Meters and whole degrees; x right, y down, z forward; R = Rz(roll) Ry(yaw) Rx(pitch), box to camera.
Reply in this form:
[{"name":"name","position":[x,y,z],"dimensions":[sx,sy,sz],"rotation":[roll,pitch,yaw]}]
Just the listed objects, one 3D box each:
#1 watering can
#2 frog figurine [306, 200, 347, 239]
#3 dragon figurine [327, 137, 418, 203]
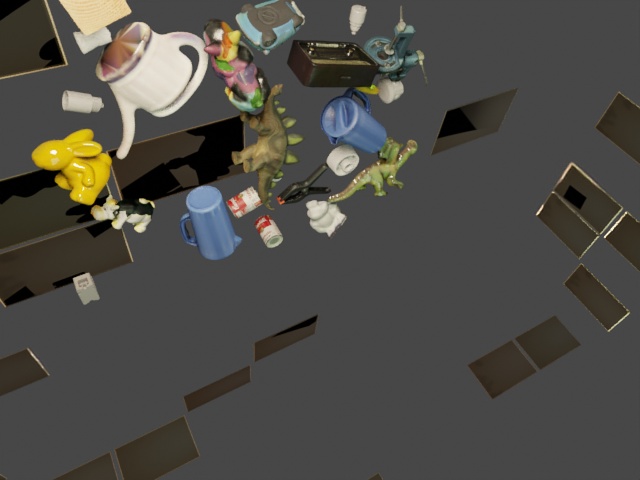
[{"name":"watering can","position":[-0.403,-0.340,1.157],"dimensions":[0.346,0.106,0.222],"rotation":[-46,148,7]},{"name":"frog figurine","position":[0.006,-0.099,1.969],"dimensions":[0.158,0.126,0.135],"rotation":[34,124,-20]},{"name":"dragon figurine","position":[0.211,-0.278,1.904],"dimensions":[0.414,0.124,0.237],"rotation":[-22,137,-30]}]
